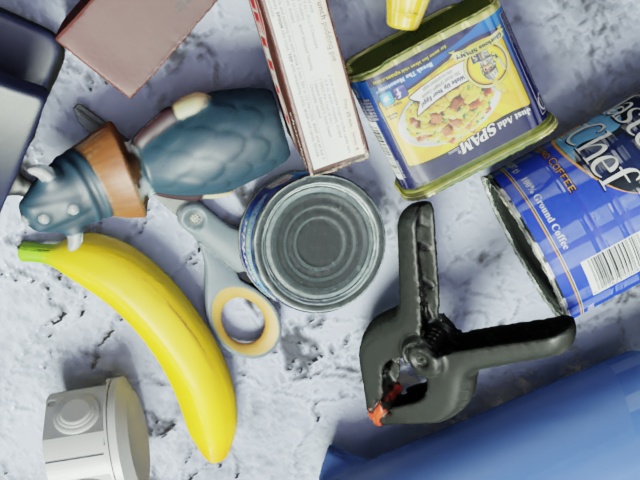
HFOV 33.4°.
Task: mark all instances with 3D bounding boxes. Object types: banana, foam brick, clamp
[{"bbox_3d":[-0.100,0.062,0.667,0.070,0.037,0.197,-20,116,40],"label":"banana"},{"bbox_3d":[-0.099,-0.127,0.585,0.053,0.051,0.078,41,101,-21],"label":"foam brick"},{"bbox_3d":[0.065,0.054,0.655,0.120,0.039,0.172,50,135,8],"label":"clamp"}]

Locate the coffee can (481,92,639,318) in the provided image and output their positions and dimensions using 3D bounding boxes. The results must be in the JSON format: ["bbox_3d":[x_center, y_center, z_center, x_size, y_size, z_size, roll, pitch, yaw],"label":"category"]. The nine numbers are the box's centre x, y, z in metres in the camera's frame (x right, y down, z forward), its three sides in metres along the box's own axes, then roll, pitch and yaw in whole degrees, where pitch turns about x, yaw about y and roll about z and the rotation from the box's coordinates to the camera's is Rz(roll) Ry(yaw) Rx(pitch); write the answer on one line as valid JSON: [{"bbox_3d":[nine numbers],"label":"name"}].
[{"bbox_3d":[0.183,-0.027,0.637,0.140,0.103,0.102,-29,112,4],"label":"coffee can"}]

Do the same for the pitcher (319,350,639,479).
[{"bbox_3d":[0.132,0.179,0.695,0.243,0.145,0.149,-25,122,-1],"label":"pitcher"}]

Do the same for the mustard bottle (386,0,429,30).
[{"bbox_3d":[0.061,-0.209,0.572,0.096,0.058,0.192,5,111,-11],"label":"mustard bottle"}]

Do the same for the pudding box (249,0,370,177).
[{"bbox_3d":[-0.011,-0.102,0.586,0.039,0.090,0.113,-19,113,-1],"label":"pudding box"}]

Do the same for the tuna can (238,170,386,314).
[{"bbox_3d":[-0.004,0.001,0.645,0.086,0.034,0.086,-2,97,-18],"label":"tuna can"}]

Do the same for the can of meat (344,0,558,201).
[{"bbox_3d":[0.074,-0.085,0.624,0.102,0.057,0.084,-28,111,3],"label":"can of meat"}]

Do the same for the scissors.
[{"bbox_3d":[-0.081,0.005,0.657,0.201,0.016,0.096,28,101,-18],"label":"scissors"}]
